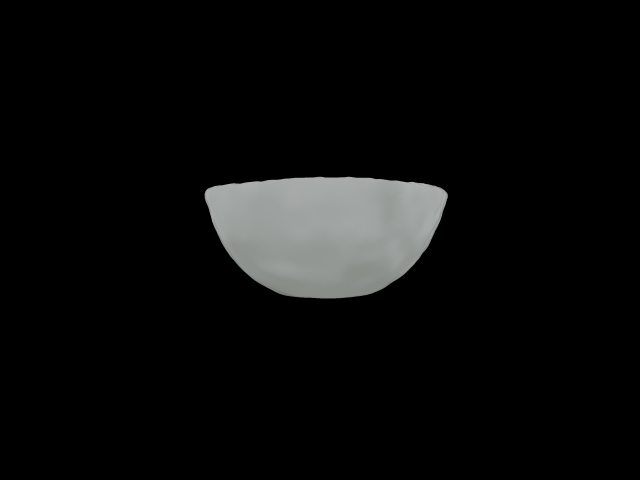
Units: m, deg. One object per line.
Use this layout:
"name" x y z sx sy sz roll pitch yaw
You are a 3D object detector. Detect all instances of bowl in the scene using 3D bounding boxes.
"bowl" 0.004 0.001 0.400 0.167 0.075 0.167 0 0 0
